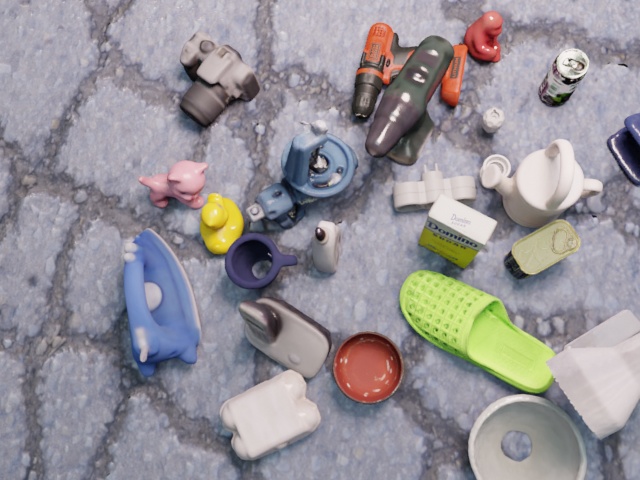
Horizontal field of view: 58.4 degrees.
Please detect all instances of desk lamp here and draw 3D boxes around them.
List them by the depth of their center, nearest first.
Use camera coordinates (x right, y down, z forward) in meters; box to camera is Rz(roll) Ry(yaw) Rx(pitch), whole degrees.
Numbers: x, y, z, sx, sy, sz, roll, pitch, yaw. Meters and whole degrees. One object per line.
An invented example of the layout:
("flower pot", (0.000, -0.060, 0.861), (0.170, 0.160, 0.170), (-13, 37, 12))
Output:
("desk lamp", (0.414, 0.177, 0.808), (0.203, 0.213, 0.118), (-33, 76, -1))

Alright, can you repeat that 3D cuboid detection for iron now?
("iron", (-0.285, 0.088, 0.941), (0.118, 0.141, 0.258), (-17, 77, 3))

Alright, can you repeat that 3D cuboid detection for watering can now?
("watering can", (0.342, -0.086, 0.882), (0.173, 0.194, 0.101), (-17, 77, 3))

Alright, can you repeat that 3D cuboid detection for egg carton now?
("egg carton", (-0.079, 0.282, 0.915), (0.150, 0.069, 0.107), (-28, 76, 0))

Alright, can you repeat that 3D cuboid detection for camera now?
("camera", (-0.204, -0.287, 1.033), (0.143, 0.101, 0.137), (37, 84, 12))

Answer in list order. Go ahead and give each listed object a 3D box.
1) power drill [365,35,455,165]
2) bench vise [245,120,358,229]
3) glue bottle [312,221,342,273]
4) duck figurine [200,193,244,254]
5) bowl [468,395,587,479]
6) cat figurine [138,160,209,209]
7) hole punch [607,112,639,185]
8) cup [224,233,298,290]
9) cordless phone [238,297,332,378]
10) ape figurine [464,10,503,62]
("power drill", (0.140, -0.201, 0.921), (0.075, 0.208, 0.230), (26, 82, 11))
("bench vise", (-0.026, -0.098, 0.912), (0.121, 0.220, 0.207), (34, 84, 12))
("glue bottle", (0.008, 0.003, 0.911), (0.037, 0.173, 0.078), (9, 79, 9))
("duck figurine", (-0.177, -0.031, 0.983), (0.077, 0.086, 0.104), (-2, 78, 6))
("bowl", (0.305, 0.317, 0.862), (0.167, 0.075, 0.167), (-1, 78, 6))
("cat figurine", (-0.248, -0.100, 0.989), (0.127, 0.118, 0.067), (0, 78, 7))
("hole punch", (0.543, -0.162, 0.929), (0.101, 0.091, 0.108), (-27, 76, 0))
("cup", (-0.090, 0.041, 0.954), (0.117, 0.095, 0.092), (-3, 78, 6))
("cordless phone", (-0.058, 0.146, 0.882), (0.147, 0.185, 0.094), (28, 82, 11))
("ape figurine", (0.293, -0.363, 0.998), (0.076, 0.092, 0.078), (29, 83, 12))
